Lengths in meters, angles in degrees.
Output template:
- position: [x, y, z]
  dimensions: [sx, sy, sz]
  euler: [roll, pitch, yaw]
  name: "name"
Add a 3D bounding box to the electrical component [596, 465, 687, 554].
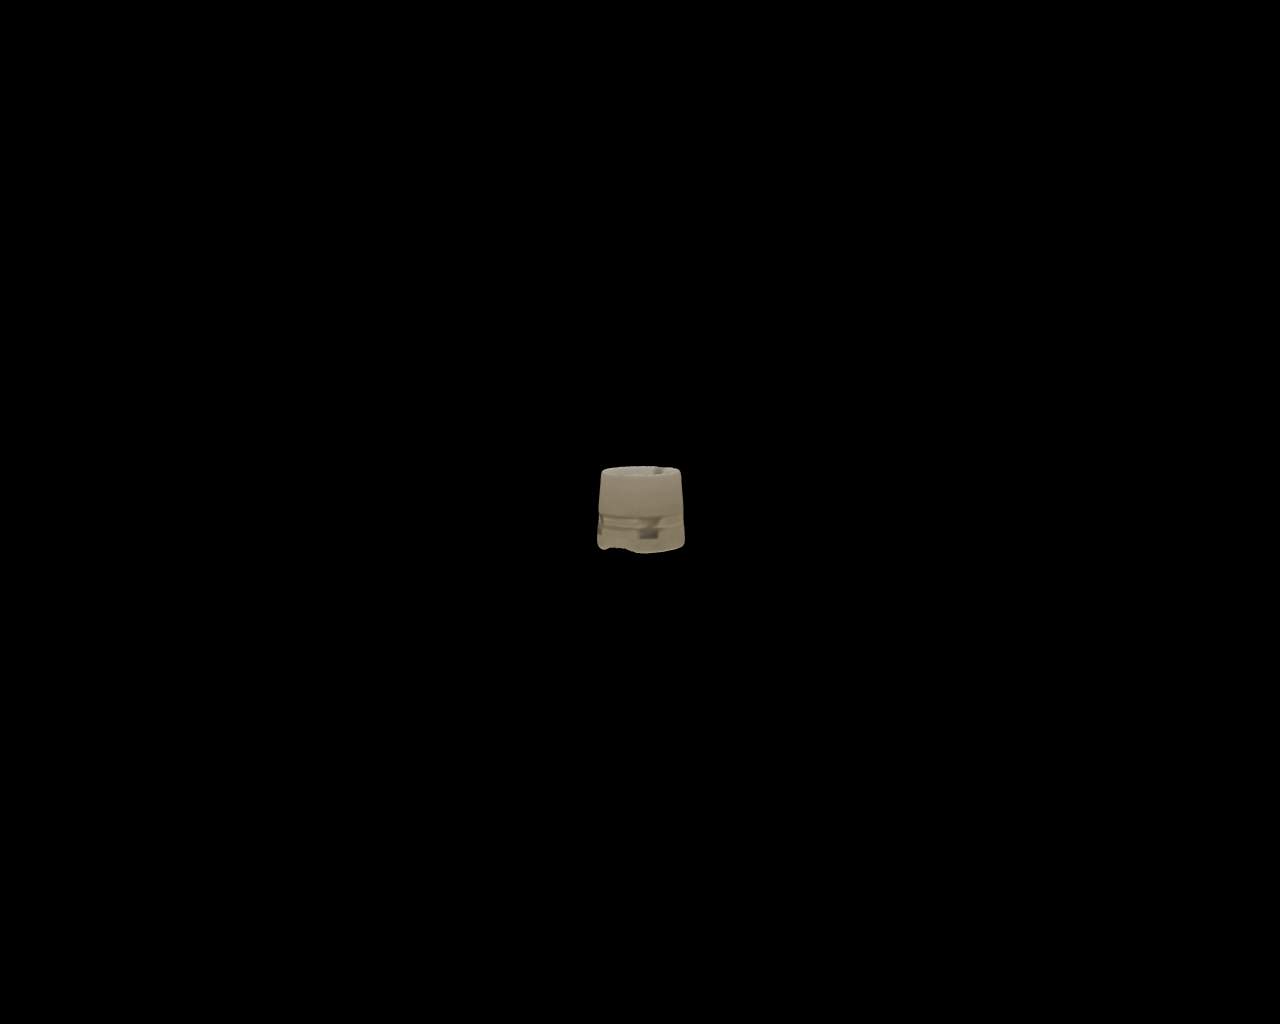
- position: [0.001, -0.003, 0.650]
  dimensions: [0.055, 0.047, 0.055]
  euler: [0, 9, 0]
  name: "electrical component"
